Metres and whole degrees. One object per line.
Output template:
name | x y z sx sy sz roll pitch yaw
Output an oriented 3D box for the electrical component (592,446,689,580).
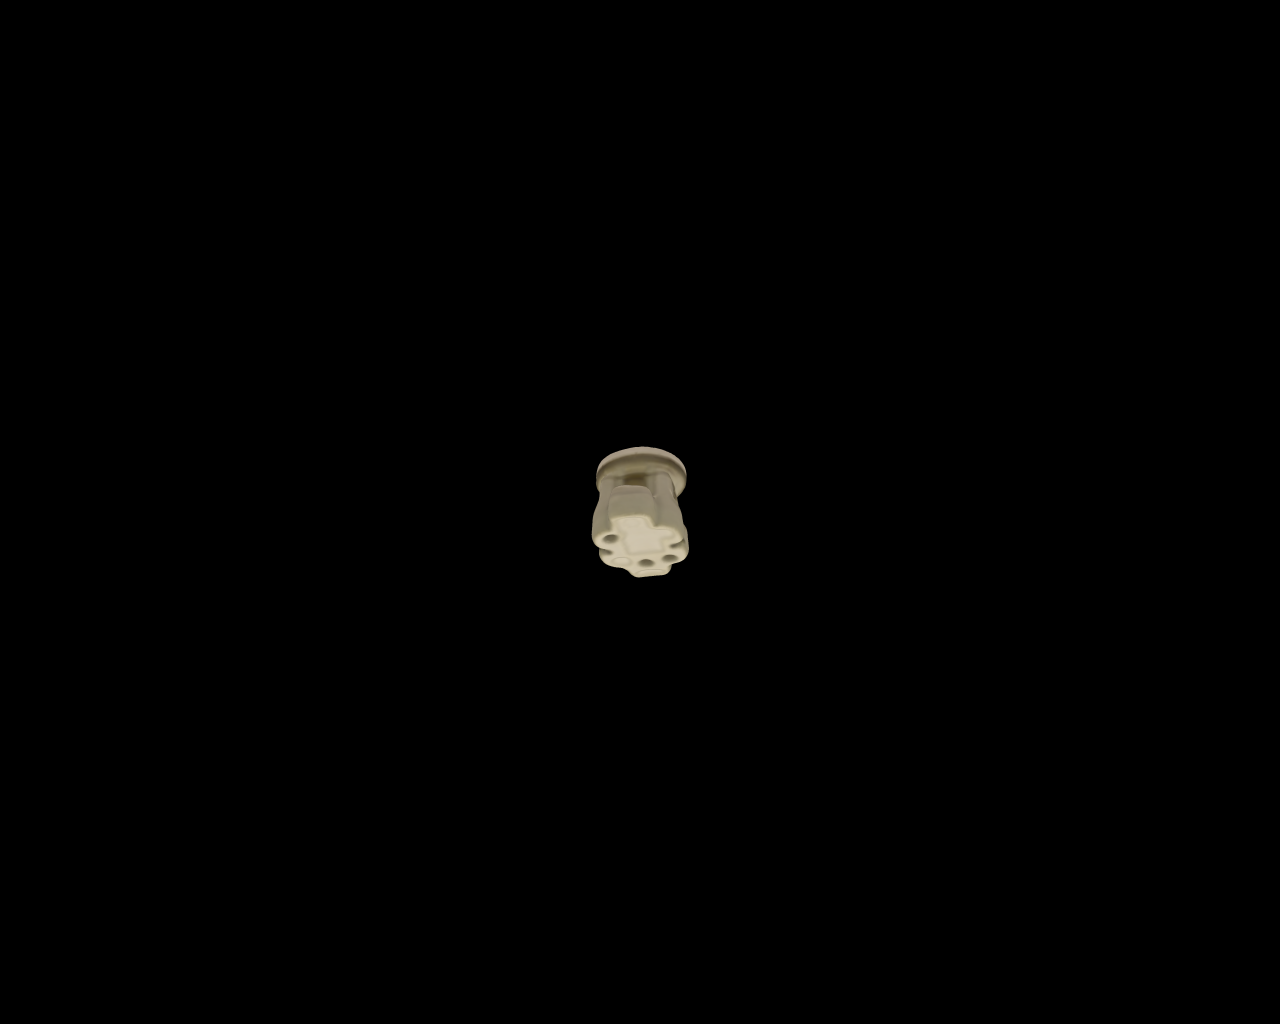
electrical component | 0.001 -0.003 0.650 0.058 0.057 0.078 -6 -32 9
